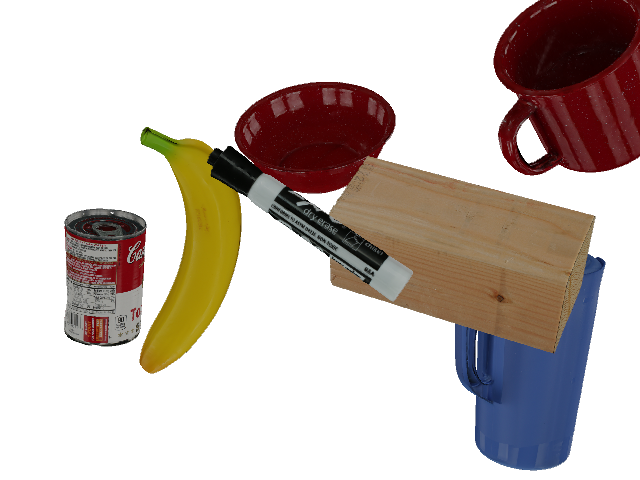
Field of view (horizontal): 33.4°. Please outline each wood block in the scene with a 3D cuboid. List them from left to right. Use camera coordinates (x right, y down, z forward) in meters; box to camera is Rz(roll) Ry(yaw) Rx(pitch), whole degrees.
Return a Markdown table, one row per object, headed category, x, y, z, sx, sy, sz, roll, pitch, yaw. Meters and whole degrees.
| category | x | y | z | sx | sy | sz | roll | pitch | yaw |
| --- | --- | --- | --- | --- | --- | --- | --- | --- | --- |
| wood block | 0.119 | 0.010 | 0.923 | 0.206 | 0.091 | 0.090 | 17 | 47 | 19 |

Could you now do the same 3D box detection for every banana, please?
| category | x | y | z | sx | sy | sz | roll | pitch | yaw |
| --- | --- | --- | --- | --- | --- | --- | --- | --- | --- |
| banana | -0.090 | 0.007 | 0.735 | 0.069 | 0.198 | 0.037 | -1 | 31 | -10 |

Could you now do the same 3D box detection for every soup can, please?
| category | x | y | z | sx | sy | sz | roll | pitch | yaw |
| --- | --- | --- | --- | --- | --- | --- | --- | --- | --- |
| soup can | -0.186 | 0.032 | 0.915 | 0.068 | 0.102 | 0.068 | 6 | 20 | -2 |

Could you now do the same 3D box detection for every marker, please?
| category | x | y | z | sx | sy | sz | roll | pitch | yaw |
| --- | --- | --- | --- | --- | --- | --- | --- | --- | --- |
| marker | -0.007 | -0.010 | 0.548 | 0.121 | 0.020 | 0.020 | 34 | 4 | 6 |

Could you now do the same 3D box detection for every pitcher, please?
| category | x | y | z | sx | sy | sz | roll | pitch | yaw |
| --- | --- | --- | --- | --- | --- | --- | --- | --- | --- |
| pitcher | 0.225 | 0.127 | 1.179 | 0.149 | 0.243 | 0.145 | 6 | 17 | 12 |

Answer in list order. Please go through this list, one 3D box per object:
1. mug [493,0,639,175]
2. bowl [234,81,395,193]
| category | x | y | z | sx | sy | sz | roll | pitch | yaw |
| --- | --- | --- | --- | --- | --- | --- | --- | --- | --- |
| mug | 0.156 | -0.087 | 0.653 | 0.093 | 0.117 | 0.081 | 33 | -14 | 48 |
| bowl | -0.004 | -0.096 | 1.077 | 0.162 | 0.055 | 0.162 | -5 | 39 | 3 |
